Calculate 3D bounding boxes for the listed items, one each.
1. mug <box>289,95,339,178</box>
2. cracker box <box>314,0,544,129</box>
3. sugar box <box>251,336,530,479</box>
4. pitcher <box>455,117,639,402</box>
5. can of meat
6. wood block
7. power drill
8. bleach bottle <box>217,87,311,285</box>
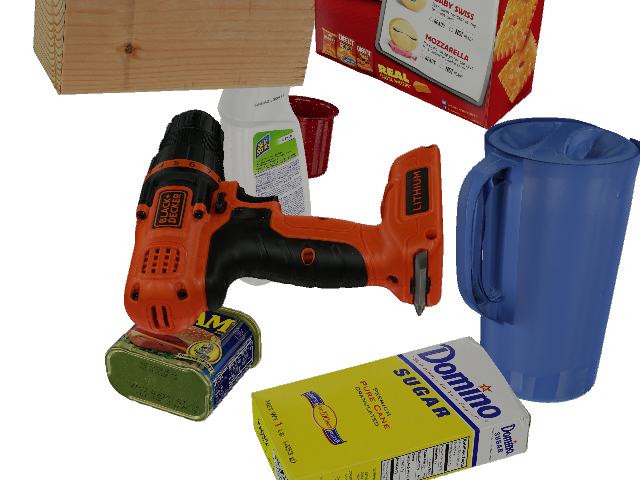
[{"bbox_3d":[-0.023,-0.130,1.324,0.093,0.081,0.117,17,25,21],"label":"mug"},{"bbox_3d":[0.076,-0.206,0.748,0.164,0.214,0.072,29,51,28],"label":"cracker box"},{"bbox_3d":[0.048,0.128,0.754,0.176,0.048,0.093,-15,39,-14],"label":"sugar box"},{"bbox_3d":[0.196,0.020,0.952,0.149,0.243,0.145,5,23,10],"label":"pitcher"},{"bbox_3d":[-0.112,0.094,0.867,0.102,0.057,0.083,14,33,20],"label":"can of meat"},{"bbox_3d":[-0.116,-0.179,0.859,0.205,0.091,0.090,-6,36,-27],"label":"wood block"},{"bbox_3d":[-0.019,-0.019,0.656,0.187,0.057,0.184,-2,44,5],"label":"power drill"},{"bbox_3d":[-0.053,-0.081,1.057,0.068,0.251,0.102,29,44,35],"label":"bleach bottle"}]
